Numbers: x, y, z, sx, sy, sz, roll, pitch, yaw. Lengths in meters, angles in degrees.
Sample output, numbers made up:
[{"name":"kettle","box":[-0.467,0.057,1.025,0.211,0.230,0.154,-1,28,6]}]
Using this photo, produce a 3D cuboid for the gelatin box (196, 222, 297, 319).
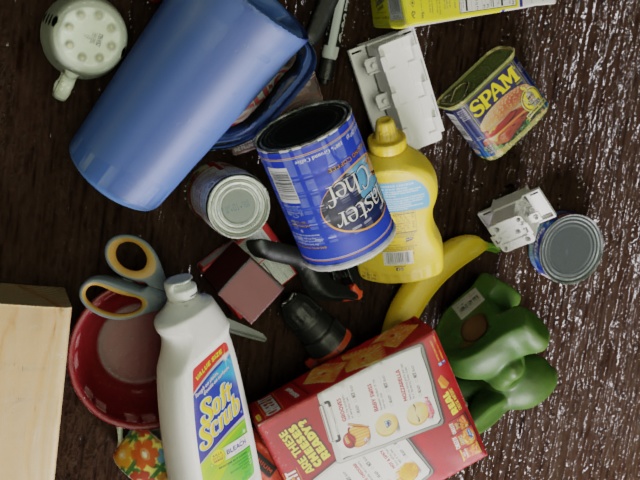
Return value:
[{"name":"gelatin box","box":[-0.077,0.030,1.161,0.089,0.030,0.073,-39,111,-7]}]

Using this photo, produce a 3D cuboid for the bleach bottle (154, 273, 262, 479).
[{"name":"bleach bottle","box":[-0.125,0.157,1.077,0.102,0.068,0.251,-25,115,-38]}]

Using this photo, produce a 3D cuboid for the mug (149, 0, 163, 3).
[{"name":"mug","box":[-0.163,-0.286,1.025,0.081,0.117,0.093,33,66,-26]}]

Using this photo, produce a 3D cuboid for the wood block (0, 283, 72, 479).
[{"name":"wood block","box":[-0.309,0.154,1.080,0.090,0.091,0.206,5,99,-19]}]

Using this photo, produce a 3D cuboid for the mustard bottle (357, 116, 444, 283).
[{"name":"mustard bottle","box":[0.079,-0.045,1.146,0.096,0.058,0.191,-3,124,9]}]

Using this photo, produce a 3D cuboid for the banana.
[{"name":"banana","box":[0.127,0.058,1.228,0.198,0.037,0.069,-45,110,-5]}]

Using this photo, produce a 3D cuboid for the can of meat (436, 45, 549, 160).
[{"name":"can of meat","box":[0.196,-0.152,1.197,0.102,0.057,0.084,-43,113,-6]}]

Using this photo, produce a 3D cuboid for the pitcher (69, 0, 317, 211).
[{"name":"pitcher","box":[-0.125,-0.144,1.036,0.149,0.145,0.243,41,107,2]}]

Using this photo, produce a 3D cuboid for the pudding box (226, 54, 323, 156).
[{"name":"pudding box","box":[-0.057,-0.150,1.124,0.113,0.039,0.090,-21,107,-12]}]

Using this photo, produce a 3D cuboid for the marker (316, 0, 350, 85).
[{"name":"marker","box":[0.016,-0.226,1.143,0.020,0.020,0.121,9,98,-19]}]

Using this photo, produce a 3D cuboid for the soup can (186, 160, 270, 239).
[{"name":"soup can","box":[-0.096,-0.043,1.101,0.068,0.102,0.068,-4,102,-18]}]

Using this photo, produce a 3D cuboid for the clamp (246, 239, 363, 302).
[{"name":"clamp","box":[-0.008,0.001,1.159,0.171,0.039,0.120,43,58,-40]}]

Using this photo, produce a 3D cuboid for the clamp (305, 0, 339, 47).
[{"name":"clamp","box":[0.014,-0.319,1.107,0.210,0.036,0.164,-39,95,-13]}]

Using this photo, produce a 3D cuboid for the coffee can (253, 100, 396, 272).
[{"name":"coffee can","box":[0.006,-0.054,1.064,0.102,0.103,0.140,-28,116,-11]}]

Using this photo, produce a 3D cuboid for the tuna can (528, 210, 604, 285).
[{"name":"tuna can","box":[0.292,0.008,1.273,0.086,0.034,0.086,-4,103,-17]}]

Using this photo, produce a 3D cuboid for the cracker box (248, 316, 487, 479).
[{"name":"cracker box","box":[0.051,0.205,1.154,0.213,0.072,0.164,-27,106,-9]}]

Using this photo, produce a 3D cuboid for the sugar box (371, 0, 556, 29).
[{"name":"sugar box","box":[0.152,-0.260,1.140,0.176,0.093,0.048,-14,105,-15]}]

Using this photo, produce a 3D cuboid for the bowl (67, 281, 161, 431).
[{"name":"bowl","box":[-0.187,0.115,1.126,0.162,0.055,0.162,-3,98,-18]}]

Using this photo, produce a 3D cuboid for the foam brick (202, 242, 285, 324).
[{"name":"foam brick","box":[-0.081,0.043,1.103,0.053,0.078,0.051,43,87,-20]}]

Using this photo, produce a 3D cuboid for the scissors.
[{"name":"scissors","box":[-0.143,0.049,1.093,0.201,0.016,0.096,7,95,-19]}]

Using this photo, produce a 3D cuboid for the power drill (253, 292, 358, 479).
[{"name":"power drill","box":[-0.027,0.174,1.192,0.187,0.057,0.184,-44,108,-4]}]
